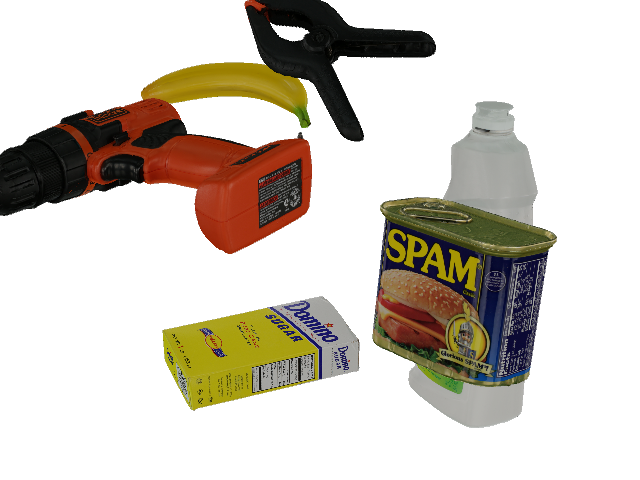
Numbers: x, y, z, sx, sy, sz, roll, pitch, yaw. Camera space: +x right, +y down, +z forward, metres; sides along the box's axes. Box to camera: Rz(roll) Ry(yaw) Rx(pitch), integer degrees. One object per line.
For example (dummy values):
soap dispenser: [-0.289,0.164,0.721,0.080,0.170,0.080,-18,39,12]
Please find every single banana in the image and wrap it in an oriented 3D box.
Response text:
banana: [-0.095,-0.165,1.149,0.198,0.037,0.069,9,44,18]

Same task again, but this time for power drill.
power drill: [-0.115,-0.046,0.726,0.188,0.057,0.184,17,31,30]

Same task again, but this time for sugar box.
sugar box: [-0.059,0.108,1.057,0.176,0.048,0.093,-14,32,-19]

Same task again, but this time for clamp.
clamp: [0.012,-0.171,0.931,0.120,0.171,0.039,-40,-21,-20]

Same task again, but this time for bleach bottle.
bleach bottle: [0.122,0.015,0.839,0.068,0.251,0.103,-10,23,-27]

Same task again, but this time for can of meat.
can of meat: [0.078,0.028,0.609,0.057,0.084,0.102,-9,21,-41]
